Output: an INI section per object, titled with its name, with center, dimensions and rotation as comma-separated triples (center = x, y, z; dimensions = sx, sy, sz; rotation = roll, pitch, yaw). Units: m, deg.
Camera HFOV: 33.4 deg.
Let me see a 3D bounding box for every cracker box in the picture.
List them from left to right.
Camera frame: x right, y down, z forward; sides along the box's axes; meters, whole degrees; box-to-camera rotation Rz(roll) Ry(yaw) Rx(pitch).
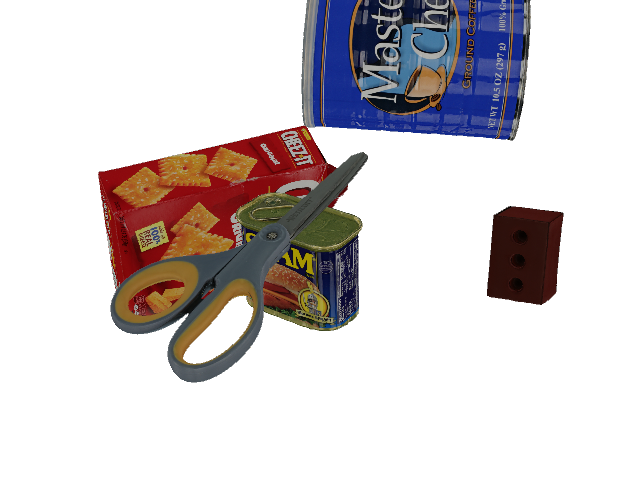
[cracker box]
center = -0.104, -0.013, 1.070
dimensions = 0.213, 0.164, 0.072
rotation = -14, 48, -16

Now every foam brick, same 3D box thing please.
[foam brick]
center = 0.184, 0.013, 0.958
dimensions = 0.053, 0.078, 0.051
rotation = 8, 16, 25

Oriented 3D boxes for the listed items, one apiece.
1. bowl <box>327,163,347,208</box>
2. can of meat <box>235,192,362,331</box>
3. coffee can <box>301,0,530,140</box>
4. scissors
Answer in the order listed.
[bowl]
center = -0.049, -0.052, 1.287
dimensions = 0.162, 0.055, 0.162
rotation = 4, 26, -2
[can of meat]
center = -0.017, 0.018, 0.862
dimensions = 0.102, 0.084, 0.057
rotation = 19, 36, 31
[coffee can]
center = 0.062, -0.122, 0.711
dimensions = 0.140, 0.103, 0.103
rotation = 4, 0, 4
[scissors]
center = -0.049, 0.002, 0.628
dimensions = 0.096, 0.016, 0.201
rotation = 12, 45, 17
